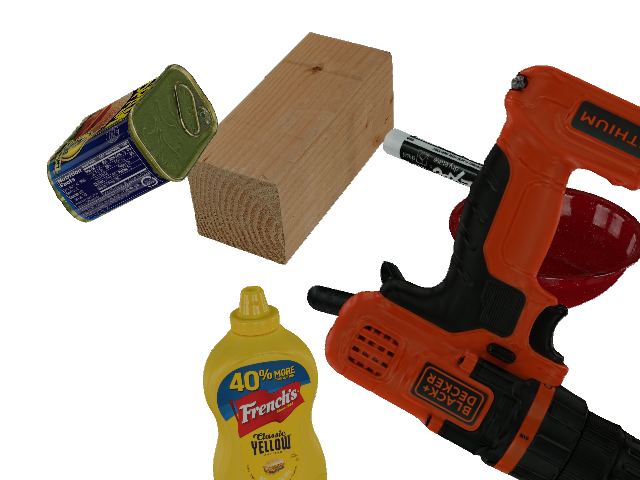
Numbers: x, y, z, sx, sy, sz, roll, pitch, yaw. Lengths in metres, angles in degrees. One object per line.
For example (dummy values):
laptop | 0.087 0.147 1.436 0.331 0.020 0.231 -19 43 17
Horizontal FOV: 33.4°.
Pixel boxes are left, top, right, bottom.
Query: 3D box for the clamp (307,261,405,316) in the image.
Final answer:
clamp | 0.085 0.069 1.067 0.172 0.039 0.120 26 39 31

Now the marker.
marker | 0.095 -0.048 0.727 0.121 0.020 0.020 26 15 32

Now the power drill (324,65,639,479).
power drill | 0.118 0.025 0.517 0.184 0.188 0.057 28 7 5

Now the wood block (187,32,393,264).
wood block | -0.020 -0.086 0.939 0.091 0.090 0.205 19 48 23

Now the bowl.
bowl | 0.186 0.011 0.896 0.162 0.055 0.162 0 30 0

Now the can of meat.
can of meat | -0.129 -0.065 0.727 0.084 0.057 0.102 -24 23 27

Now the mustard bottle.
mustard bottle | -0.049 0.130 0.898 0.096 0.192 0.058 -8 17 -11
